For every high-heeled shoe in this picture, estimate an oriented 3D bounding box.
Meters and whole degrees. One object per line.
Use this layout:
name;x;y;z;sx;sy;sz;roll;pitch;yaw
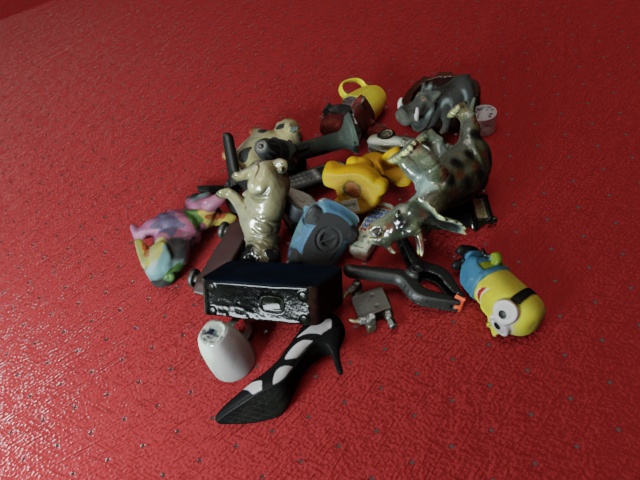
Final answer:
high-heeled shoe;-0.069;0.204;0.900;0.249;0.086;0.145;-21;41;-4

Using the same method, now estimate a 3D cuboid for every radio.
radio;-0.084;0.089;0.944;0.230;0.073;0.131;1;13;19

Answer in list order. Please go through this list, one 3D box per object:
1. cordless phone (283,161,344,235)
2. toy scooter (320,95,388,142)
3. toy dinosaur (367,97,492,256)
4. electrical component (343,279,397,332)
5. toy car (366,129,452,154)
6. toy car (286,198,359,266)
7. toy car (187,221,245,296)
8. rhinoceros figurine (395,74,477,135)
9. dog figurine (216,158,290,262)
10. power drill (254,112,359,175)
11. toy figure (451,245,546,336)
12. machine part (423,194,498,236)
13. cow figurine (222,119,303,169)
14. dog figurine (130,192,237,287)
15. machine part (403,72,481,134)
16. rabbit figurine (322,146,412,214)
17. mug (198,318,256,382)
cordless phone;-0.005;-0.101;1.145;0.184;0.088;0.147;-23;46;-15
toy scooter;0.071;-0.276;1.231;0.184;0.135;0.075;15;58;30
toy dinosaur;0.249;-0.129;1.004;0.405;0.192;0.131;-38;4;-29
electrical component;0.085;0.116;0.946;0.078;0.045;0.102;-17;47;5
toy car;0.196;-0.187;1.154;0.202;0.073;0.056;16;53;29
toy car;-0.002;-0.003;1.040;0.161;0.109;0.103;-62;18;6
toy car;-0.194;0.038;1.098;0.089;0.053;0.202;12;51;14
rhinoceros figurine;0.247;-0.284;1.129;0.190;0.112;0.073;-28;51;-13
dog figurine;-0.097;-0.041;1.040;0.121;0.172;0.190;-12;71;-41
power drill;-0.021;-0.198;1.142;0.207;0.232;0.086;-23;84;4
toy figure;0.293;0.078;0.888;0.089;0.082;0.180;-26;45;-2
machine part;0.264;-0.050;1.039;0.139;0.039;0.084;-11;56;6
cow figurine;-0.122;-0.225;1.284;0.127;0.085;0.195;24;59;40
dog figurine;-0.278;-0.015;1.138;0.219;0.108;0.192;-27;47;-9
machine part;0.282;-0.318;1.252;0.179;0.056;0.179;-10;50;11
rabbit figurine;0.101;-0.140;1.111;0.162;0.121;0.173;-19;17;29
mug;-0.158;0.176;0.929;0.081;0.107;0.109;22;62;30
